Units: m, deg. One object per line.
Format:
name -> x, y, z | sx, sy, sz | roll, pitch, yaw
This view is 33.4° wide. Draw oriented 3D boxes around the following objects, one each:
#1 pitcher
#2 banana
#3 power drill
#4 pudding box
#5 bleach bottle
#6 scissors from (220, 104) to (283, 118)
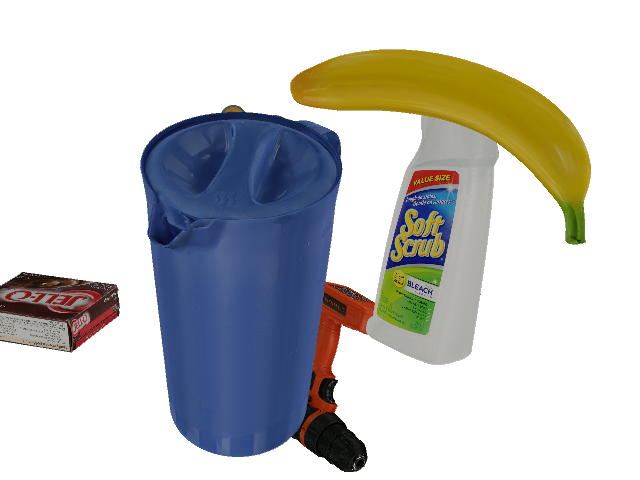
pitcher -> -0.052, 0.034, 0.779 | 0.149, 0.243, 0.145 | -4, 38, -10
banana -> 0.079, -0.073, 0.621 | 0.198, 0.069, 0.037 | 29, -11, 15
power drill -> 0.015, 0.155, 1.246 | 0.057, 0.188, 0.185 | 15, 10, -43
pudding box -> -0.264, 0.067, 1.026 | 0.114, 0.039, 0.090 | 4, 20, 19
bleach bottle -> 0.104, -0.021, 0.956 | 0.067, 0.251, 0.103 | -10, 23, -42
scissors -> -0.066, -0.059, 1.207 | 0.096, 0.202, 0.016 | -12, -8, -13
